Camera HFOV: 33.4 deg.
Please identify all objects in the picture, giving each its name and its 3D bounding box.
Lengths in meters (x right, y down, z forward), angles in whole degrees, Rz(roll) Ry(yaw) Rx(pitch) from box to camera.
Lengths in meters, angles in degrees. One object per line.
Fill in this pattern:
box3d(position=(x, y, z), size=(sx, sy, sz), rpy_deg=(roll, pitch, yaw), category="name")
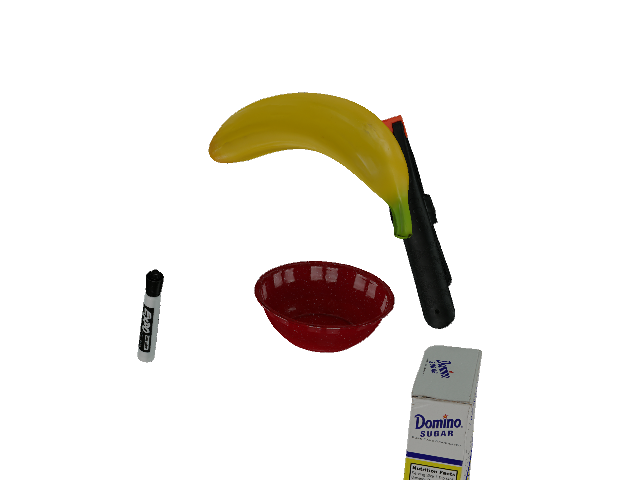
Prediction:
box3d(position=(-0.008, -0.063, 0.691), size=(0.037, 0.069, 0.198), rpy_deg=(17, 6, -44), category="banana")
box3d(position=(0.077, -0.013, 0.867), size=(0.039, 0.171, 0.120), rpy_deg=(-20, 20, 4), category="clamp")
box3d(position=(0.003, 0.083, 1.234), size=(0.162, 0.055, 0.162), rpy_deg=(4, 25, -2), category="bowl")
box3d(position=(-0.181, 0.080, 1.137), size=(0.020, 0.121, 0.020), rpy_deg=(8, 36, -6), category="marker")
box3d(position=(0.079, 0.169, 0.731), size=(0.048, 0.176, 0.093), rpy_deg=(5, 16, 11), category="sugar box")
